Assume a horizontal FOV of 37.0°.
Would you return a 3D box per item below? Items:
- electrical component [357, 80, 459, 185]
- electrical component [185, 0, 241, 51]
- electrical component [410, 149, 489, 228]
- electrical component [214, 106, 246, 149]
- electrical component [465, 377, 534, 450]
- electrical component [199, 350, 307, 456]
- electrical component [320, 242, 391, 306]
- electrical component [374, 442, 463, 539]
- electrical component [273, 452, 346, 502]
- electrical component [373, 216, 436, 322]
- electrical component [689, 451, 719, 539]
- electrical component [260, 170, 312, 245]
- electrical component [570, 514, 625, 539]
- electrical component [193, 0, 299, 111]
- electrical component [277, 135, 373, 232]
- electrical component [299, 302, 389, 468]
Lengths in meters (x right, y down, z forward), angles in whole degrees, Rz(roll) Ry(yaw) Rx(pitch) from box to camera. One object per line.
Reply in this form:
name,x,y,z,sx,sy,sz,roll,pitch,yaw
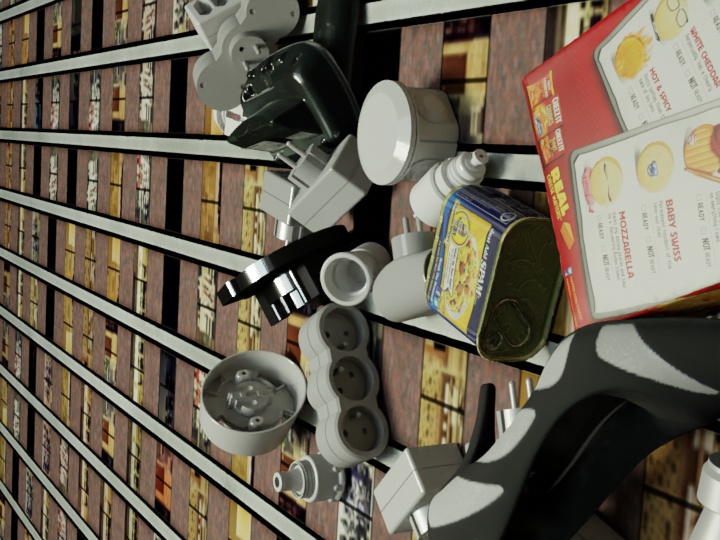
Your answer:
electrical component,0.035,-0.106,0.837,0.080,0.051,0.080,1,91,60
electrical component,-0.122,-0.250,1.099,0.047,0.083,0.075,54,173,46
electrical component,0.069,-0.063,0.790,0.078,0.040,0.040,-45,52,51
electrical component,-0.121,-0.160,1.118,0.055,0.048,0.066,25,112,50
electrical component,0.111,0.110,0.710,0.083,0.047,0.075,-23,70,58
electrical component,-0.107,0.129,1.047,0.064,0.099,0.099,110,145,-41
electrical component,0.000,0.000,0.885,0.044,0.065,0.044,6,106,20
electrical component,0.054,0.181,0.811,0.065,0.047,0.076,-60,42,42
electrical component,-0.047,0.189,0.973,0.048,0.062,0.048,1,91,60
electrical component,0.045,-0.006,0.828,0.077,0.044,0.079,-26,68,58
electrical component,0.197,0.128,0.561,0.045,0.045,0.055,27,113,57
electrical component,-0.060,-0.049,1.009,0.066,0.047,0.076,32,118,56
electrical component,0.126,0.205,0.671,0.062,0.061,0.096,38,122,54
electrical component,-0.109,-0.213,1.042,0.138,0.052,0.073,-53,28,15
electrical component,-0.036,-0.083,0.924,0.083,0.076,0.047,-40,18,50
electrical component,-0.022,0.104,0.938,0.074,0.052,0.138,-37,59,55
